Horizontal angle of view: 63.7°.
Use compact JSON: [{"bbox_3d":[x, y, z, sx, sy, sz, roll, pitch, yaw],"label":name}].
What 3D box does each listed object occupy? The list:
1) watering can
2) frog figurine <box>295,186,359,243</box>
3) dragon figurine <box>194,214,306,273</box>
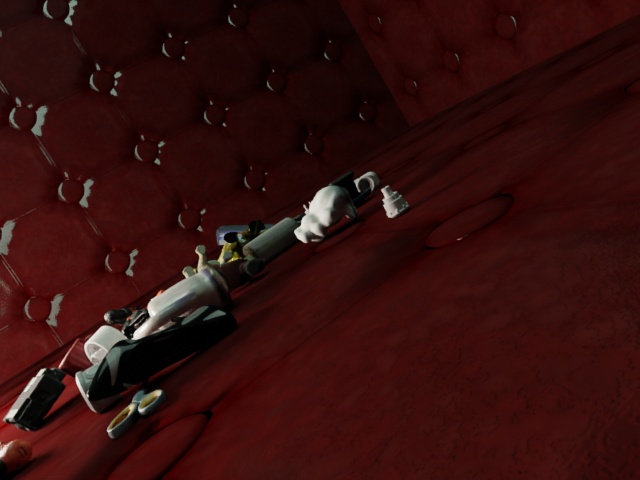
[{"bbox_3d":[-0.314,0.159,1.163,0.226,0.104,0.344,-33,-1,-21],"label":"watering can"},{"bbox_3d":[0.004,-0.065,1.285,0.160,0.120,0.139,-21,25,-9],"label":"frog figurine"},{"bbox_3d":[-0.246,0.032,1.695,0.414,0.122,0.240,-25,-4,-25],"label":"dragon figurine"}]
